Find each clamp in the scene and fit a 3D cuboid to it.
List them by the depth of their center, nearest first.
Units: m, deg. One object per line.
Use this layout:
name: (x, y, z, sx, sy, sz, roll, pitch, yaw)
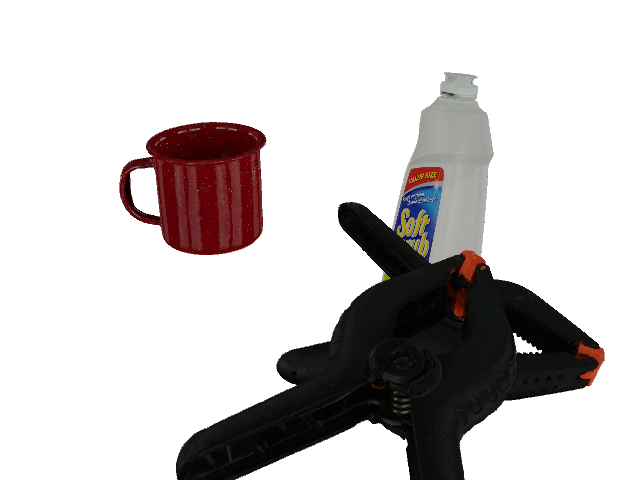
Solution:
clamp: (0.038, 0.069, 0.433, 0.120, 0.039, 0.171, 31, 51, 22)
clamp: (0.081, 0.062, 0.714, 0.210, 0.036, 0.164, 21, 48, 11)

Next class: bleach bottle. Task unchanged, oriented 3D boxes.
bleach bottle: (0.099, -0.018, 0.916, 0.068, 0.251, 0.103, 0, 15, -26)

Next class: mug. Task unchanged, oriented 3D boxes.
mug: (-0.099, -0.040, 0.841, 0.117, 0.081, 0.093, -4, 25, -5)
